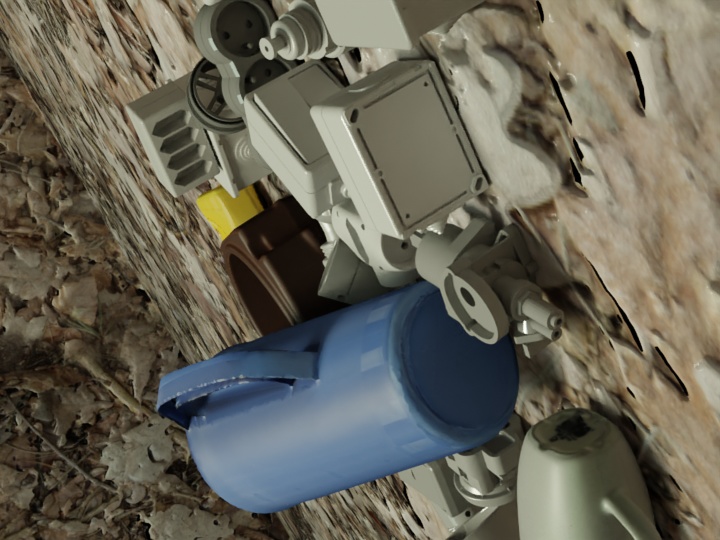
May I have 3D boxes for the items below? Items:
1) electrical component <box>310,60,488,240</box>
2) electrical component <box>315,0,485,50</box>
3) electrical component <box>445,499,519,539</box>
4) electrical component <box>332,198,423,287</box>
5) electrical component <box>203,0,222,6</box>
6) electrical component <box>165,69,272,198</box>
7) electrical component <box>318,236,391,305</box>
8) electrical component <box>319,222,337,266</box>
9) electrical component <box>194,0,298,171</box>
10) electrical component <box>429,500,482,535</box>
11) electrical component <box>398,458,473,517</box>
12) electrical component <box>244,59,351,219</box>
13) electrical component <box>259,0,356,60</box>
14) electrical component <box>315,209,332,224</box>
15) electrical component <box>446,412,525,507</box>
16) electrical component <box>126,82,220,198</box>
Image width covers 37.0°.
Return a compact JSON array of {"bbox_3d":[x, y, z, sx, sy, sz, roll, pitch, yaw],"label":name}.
[{"bbox_3d":[0.023,-0.063,0.607,0.096,0.062,0.061,64,164,-19],"label":"electrical component"},{"bbox_3d":[0.007,-0.154,0.503,0.100,0.048,0.099,27,145,63],"label":"electrical component"},{"bbox_3d":[0.102,0.233,0.860,0.060,0.108,0.108,50,164,9],"label":"electrical component"},{"bbox_3d":[0.023,-0.015,0.737,0.077,0.043,0.079,30,149,60],"label":"electrical component"},{"bbox_3d":[-0.090,-0.220,0.655,0.096,0.062,0.061,59,165,-2],"label":"electrical component"},{"bbox_3d":[-0.124,-0.128,0.966,0.099,0.048,0.099,46,160,38],"label":"electrical component"},{"bbox_3d":[0.000,0.000,0.792,0.047,0.055,0.055,19,164,-5],"label":"electrical component"},{"bbox_3d":[-0.010,-0.016,0.840,0.062,0.043,0.043,62,165,-7],"label":"electrical component"},{"bbox_3d":[-0.078,-0.137,0.797,0.138,0.052,0.074,64,163,-18],"label":"electrical component"},{"bbox_3d":[0.090,0.210,0.964,0.081,0.043,0.043,59,165,-1],"label":"electrical component"},{"bbox_3d":[0.069,0.158,0.894,0.096,0.061,0.061,35,153,55],"label":"electrical component"},{"bbox_3d":[-0.027,-0.086,0.717,0.096,0.062,0.061,51,163,25],"label":"electrical component"},{"bbox_3d":[-0.021,-0.135,0.588,0.040,0.078,0.040,36,144,32],"label":"electrical component"},{"bbox_3d":[-0.021,-0.055,0.798,0.043,0.043,0.062,59,166,-4],"label":"electrical component"},{"bbox_3d":[0.092,0.134,0.785,0.078,0.058,0.057,34,149,55],"label":"electrical component"},{"bbox_3d":[-0.169,-0.120,0.934,0.076,0.047,0.083,43,158,45],"label":"electrical component"}]
